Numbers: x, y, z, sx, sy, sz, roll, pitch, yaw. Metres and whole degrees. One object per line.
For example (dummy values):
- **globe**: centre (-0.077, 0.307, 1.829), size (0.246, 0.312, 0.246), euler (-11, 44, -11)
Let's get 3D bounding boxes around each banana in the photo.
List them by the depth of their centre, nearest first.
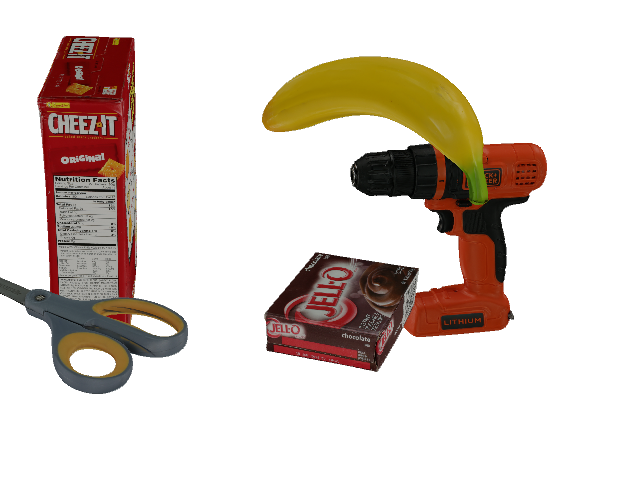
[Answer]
- **banana**: centre (0.032, -0.082, 0.668), size (0.037, 0.069, 0.198), euler (15, 7, -45)

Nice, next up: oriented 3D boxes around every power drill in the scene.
- **power drill**: centre (0.117, -0.002, 1.009), size (0.184, 0.188, 0.057), euler (-3, 25, -8)

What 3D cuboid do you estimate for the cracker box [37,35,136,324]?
- **cracker box**: centre (-0.194, -0.048, 0.907), size (0.072, 0.214, 0.164), euler (0, 27, -7)

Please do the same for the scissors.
- **scissors**: centre (-0.188, 0.054, 0.705), size (0.202, 0.016, 0.096), euler (10, 34, 13)

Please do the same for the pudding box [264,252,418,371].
- **pudding box**: centre (0.018, 0.053, 0.825), size (0.090, 0.039, 0.113), euler (9, 25, 18)
